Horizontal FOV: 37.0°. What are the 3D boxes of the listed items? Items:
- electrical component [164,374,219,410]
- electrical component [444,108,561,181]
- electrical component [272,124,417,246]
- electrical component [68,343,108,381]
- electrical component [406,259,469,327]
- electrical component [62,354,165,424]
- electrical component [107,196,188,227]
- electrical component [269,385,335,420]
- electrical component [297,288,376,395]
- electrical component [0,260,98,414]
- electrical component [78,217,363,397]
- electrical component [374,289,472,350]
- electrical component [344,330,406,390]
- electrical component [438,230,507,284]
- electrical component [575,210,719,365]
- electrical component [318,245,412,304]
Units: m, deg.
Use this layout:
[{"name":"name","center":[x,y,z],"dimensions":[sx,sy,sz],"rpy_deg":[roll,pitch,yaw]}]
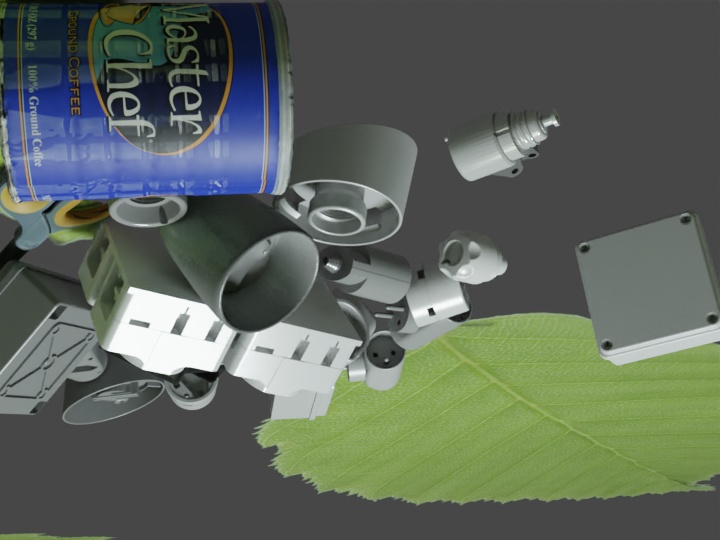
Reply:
[{"name":"electrical component","center":[-0.173,0.115,1.105],"dimensions":[0.055,0.055,0.047],"rpy_deg":[-4,161,-8]},{"name":"electrical component","center":[0.095,-0.088,0.714],"dimensions":[0.078,0.040,0.040],"rpy_deg":[-19,155,27]},{"name":"electrical component","center":[-0.012,-0.060,0.747],"dimensions":[0.099,0.064,0.099],"rpy_deg":[5,153,3]},{"name":"electrical component","center":[-0.277,0.072,0.978],"dimensions":[0.079,0.043,0.077],"rpy_deg":[-6,158,-4]},{"name":"electrical component","center":[0.067,0.018,0.948],"dimensions":[0.047,0.055,0.055],"rpy_deg":[-16,157,10]},{"name":"electrical component","center":[-0.243,0.112,1.058],"dimensions":[0.099,0.064,0.099],"rpy_deg":[-7,158,-3]},{"name":"electrical component","center":[-0.138,-0.059,0.697],"dimensions":[0.055,0.047,0.055],"rpy_deg":[-7,158,-3]},{"name":"electrical component","center":[-0.060,0.100,1.075],"dimensions":[0.057,0.078,0.113],"rpy_deg":[-1,157,-8]},{"name":"electrical component","center":[-0.031,0.061,0.969],"dimensions":[0.059,0.053,0.095],"rpy_deg":[-31,-168,44]},{"name":"electrical component","center":[-0.260,0.055,0.834],"dimensions":[0.108,0.056,0.109],"rpy_deg":[-50,166,0]},{"name":"electrical component","center":[-0.106,0.030,0.801],"dimensions":[0.186,0.105,0.060],"rpy_deg":[15,114,-32]},{"name":"electrical component","center":[0.051,0.041,1.011],"dimensions":[0.079,0.044,0.077],"rpy_deg":[7,153,-33]},{"name":"electrical component","center":[0.007,0.097,1.134],"dimensions":[0.079,0.044,0.077],"rpy_deg":[-6,158,-5]},{"name":"electrical component","center":[0.099,-0.009,0.906],"dimensions":[0.062,0.043,0.043],"rpy_deg":[13,150,-43]},{"name":"electrical component","center":[0.255,0.017,0.937],"dimensions":[0.109,0.108,0.056],"rpy_deg":[-17,159,21]},{"name":"electrical component","center":[0.000,0.000,0.894],"dimensions":[0.043,0.043,0.081],"rpy_deg":[-26,151,38]}]
